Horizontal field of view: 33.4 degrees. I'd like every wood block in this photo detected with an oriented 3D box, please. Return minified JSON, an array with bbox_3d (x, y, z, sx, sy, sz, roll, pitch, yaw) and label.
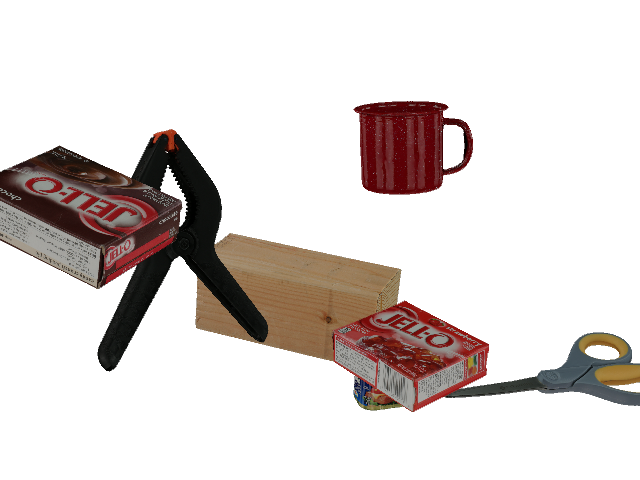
[{"bbox_3d":[-0.026,0.065,1.182,0.206,0.091,0.090,12,22,17],"label":"wood block"}]

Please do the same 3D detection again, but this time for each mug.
[{"bbox_3d":[0.093,-0.092,1.058,0.117,0.081,0.093,0,14,8],"label":"mug"}]

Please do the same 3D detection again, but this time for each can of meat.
[{"bbox_3d":[0.094,0.169,1.386,0.102,0.084,0.057,-4,24,-17],"label":"can of meat"}]

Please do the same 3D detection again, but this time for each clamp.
[{"bbox_3d":[-0.120,0.008,0.955,0.164,0.210,0.036,1,-1,-34],"label":"clamp"}]

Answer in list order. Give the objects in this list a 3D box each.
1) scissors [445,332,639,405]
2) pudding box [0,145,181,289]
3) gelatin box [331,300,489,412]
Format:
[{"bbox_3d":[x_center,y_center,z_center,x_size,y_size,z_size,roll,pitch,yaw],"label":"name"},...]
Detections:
[{"bbox_3d":[0.191,0.105,0.882,0.201,0.016,0.096,4,29,-8],"label":"scissors"},{"bbox_3d":[-0.166,-0.018,0.730,0.114,0.039,0.089,22,29,20],"label":"pudding box"},{"bbox_3d":[0.063,0.079,0.761,0.073,0.030,0.089,-19,31,-34],"label":"gelatin box"}]
